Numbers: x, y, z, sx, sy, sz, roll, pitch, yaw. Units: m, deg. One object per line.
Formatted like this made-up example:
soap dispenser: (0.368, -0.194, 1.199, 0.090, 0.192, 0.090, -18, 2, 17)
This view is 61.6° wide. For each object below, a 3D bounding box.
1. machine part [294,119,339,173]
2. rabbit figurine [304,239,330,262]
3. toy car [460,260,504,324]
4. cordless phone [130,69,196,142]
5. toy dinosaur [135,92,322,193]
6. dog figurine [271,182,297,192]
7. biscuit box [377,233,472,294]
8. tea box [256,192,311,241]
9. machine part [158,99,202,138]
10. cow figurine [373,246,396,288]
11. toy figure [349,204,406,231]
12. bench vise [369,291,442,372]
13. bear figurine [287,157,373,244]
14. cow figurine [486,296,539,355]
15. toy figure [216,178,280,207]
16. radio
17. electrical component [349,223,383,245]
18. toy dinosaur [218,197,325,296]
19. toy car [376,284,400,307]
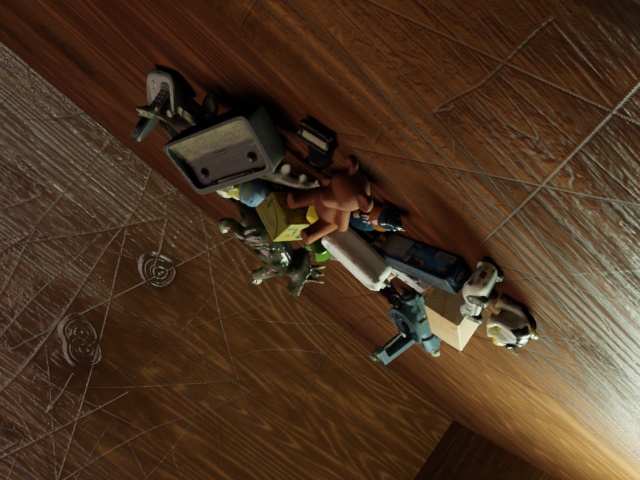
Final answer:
machine part: (-0.005, -0.172, 1.000, 0.084, 0.039, 0.138, 28, 164, 12)
rabbit figurine: (-0.003, -0.004, 1.420, 0.159, 0.121, 0.170, 41, 166, 18)
toy car: (0.302, 0.101, 1.017, 0.056, 0.073, 0.201, 30, 166, 22)
cordless phone: (-0.404, -0.316, 1.295, 0.147, 0.184, 0.088, 27, 168, 44)
toy dinosaur: (-0.186, -0.196, 1.172, 0.471, 0.105, 0.198, 25, 146, -2)
dog figurine: (-0.113, -0.092, 1.424, 0.191, 0.121, 0.172, 28, 165, 38)
biscuit box: (0.213, 0.046, 1.113, 0.203, 0.059, 0.062, 25, 161, 51)
tea box: (-0.057, -0.055, 1.259, 0.169, 0.068, 0.098, -3, -122, -53)
machine part: (-0.340, -0.290, 1.442, 0.202, 0.087, 0.200, 24, 161, 46)
cow figurine: (0.147, 0.072, 1.357, 0.127, 0.085, 0.194, 41, 167, 19)
toy figure: (0.113, -0.044, 1.076, 0.155, 0.064, 0.057, 7, 110, 60)
bench vise: (0.240, 0.266, 1.480, 0.129, 0.240, 0.223, 30, 150, 51)
bear figurine: (0.021, -0.073, 1.036, 0.196, 0.132, 0.120, 144, 106, -78)
cow figurine: (0.393, 0.182, 1.082, 0.098, 0.068, 0.167, 25, 164, 29)
toy figure: (-0.180, -0.132, 1.307, 0.180, 0.089, 0.082, 16, 159, 23)
radio: (-0.188, -0.177, 1.069, 0.230, 0.073, 0.131, -11, 123, 35)
electrical component: (0.100, -0.027, 1.204, 0.075, 0.048, 0.119, 39, 168, -4)
toy dinosaur: (-0.133, 0.006, 1.408, 0.192, 0.131, 0.404, -4, 134, 36)
toy car: (0.181, 0.140, 1.587, 0.202, 0.053, 0.089, 37, 174, 29)
